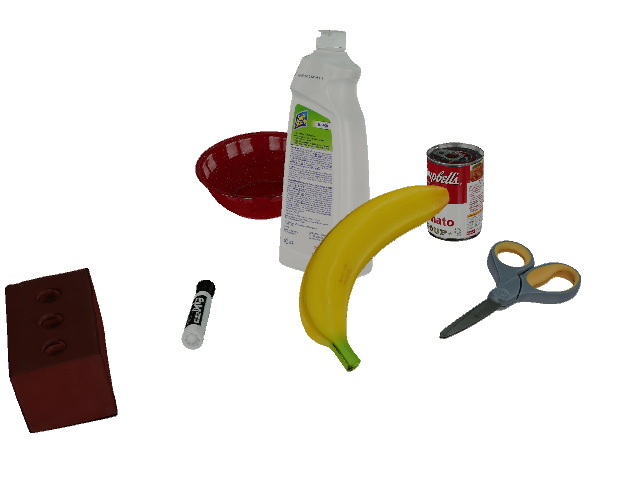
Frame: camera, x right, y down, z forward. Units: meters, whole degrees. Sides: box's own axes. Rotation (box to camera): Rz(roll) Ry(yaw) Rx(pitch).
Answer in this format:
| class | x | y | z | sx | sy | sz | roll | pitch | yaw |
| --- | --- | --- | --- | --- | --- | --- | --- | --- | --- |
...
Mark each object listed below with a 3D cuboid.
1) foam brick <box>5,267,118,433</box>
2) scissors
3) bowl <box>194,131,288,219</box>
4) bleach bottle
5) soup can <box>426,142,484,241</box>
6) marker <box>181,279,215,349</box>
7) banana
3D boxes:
| class | x | y | z | sx | sy | sz | roll | pitch | yaw |
| --- | --- | --- | --- | --- | --- | --- | --- | --- | --- |
| foam brick | -0.153 | 0.064 | 0.628 | 0.053 | 0.051 | 0.078 | -12 | 41 | -10 |
| scissors | 0.151 | 0.039 | 0.948 | 0.201 | 0.016 | 0.096 | -10 | 39 | -37 |
| bowl | -0.071 | -0.073 | 1.310 | 0.162 | 0.055 | 0.162 | -2 | 34 | 1 |
| bleach bottle | 0.011 | -0.092 | 1.118 | 0.103 | 0.251 | 0.067 | 13 | 16 | 34 |
| soup can | 0.161 | -0.059 | 1.284 | 0.068 | 0.102 | 0.068 | -2 | 27 | 1 |
| marker | -0.113 | 0.067 | 0.999 | 0.020 | 0.020 | 0.121 | 0 | 21 | 1 |
| banana | 0.033 | 0.014 | 0.806 | 0.069 | 0.197 | 0.037 | 33 | -37 | 0 |
